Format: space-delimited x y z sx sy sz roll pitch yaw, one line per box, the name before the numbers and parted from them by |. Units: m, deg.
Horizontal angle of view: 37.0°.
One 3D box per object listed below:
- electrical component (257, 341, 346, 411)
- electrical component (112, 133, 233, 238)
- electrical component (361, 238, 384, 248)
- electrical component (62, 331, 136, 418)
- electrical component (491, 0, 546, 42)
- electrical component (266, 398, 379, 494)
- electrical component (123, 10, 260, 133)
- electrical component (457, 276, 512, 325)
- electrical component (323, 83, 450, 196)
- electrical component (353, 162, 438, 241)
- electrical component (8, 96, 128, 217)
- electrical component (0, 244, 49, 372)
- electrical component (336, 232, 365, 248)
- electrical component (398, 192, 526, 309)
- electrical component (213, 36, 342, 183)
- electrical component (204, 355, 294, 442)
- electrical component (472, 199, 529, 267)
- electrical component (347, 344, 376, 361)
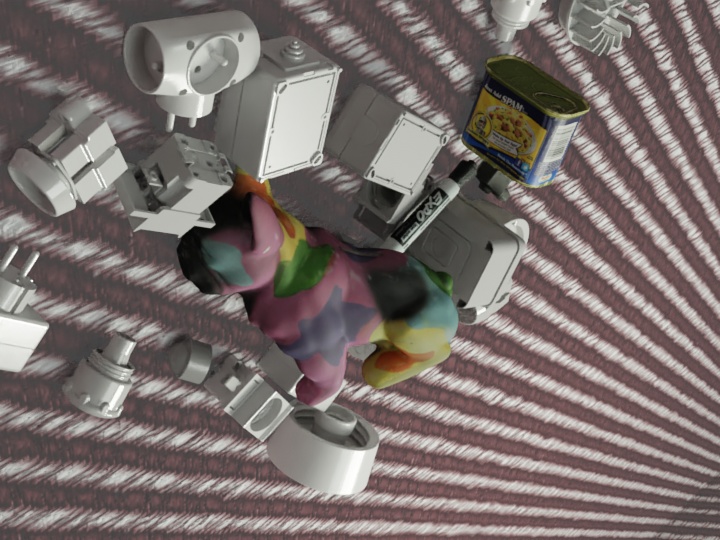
electrical component | -0.043 0.084 1.022 0.075 0.047 0.083 -52 151 -2
electrical component | -0.125 -0.058 0.728 0.064 0.042 0.081 -37 158 25
electrical component | 0.032 0.004 1.011 0.040 0.078 0.040 -43 165 -14
electrical component | -0.190 0.077 0.808 0.062 0.048 0.048 -61 150 2
electrical component | 0.133 -0.226 0.925 0.048 0.048 0.062 -29 150 -35
electrical component | -0.032 0.167 1.071 0.108 0.108 0.060 -1 118 -54
electrical component | -0.110 -0.125 0.694 0.077 0.044 0.079 -21 139 -42
electrical component | 0.127 0.024 1.183 0.057 0.058 0.078 -36 148 -31
electrical component | 0.023 -0.106 0.884 0.061 0.061 0.096 -58 150 11
electrical component | 0.035 -0.069 0.965 0.064 0.042 0.081 4 120 -60
electrical component | -0.181 -0.066 0.660 0.055 0.048 0.066 -48 151 -23
electrical component | -0.231 0.018 0.680 0.076 0.047 0.066 -56 152 6
electrical component | 0.000 0.000 0.965 0.055 0.066 0.048 24 105 -25
electrical component | 0.092 -0.023 1.022 0.057 0.113 0.078 -6 128 -48
electrical component | -0.060 -0.121 0.752 0.062 0.061 0.096 -23 140 -41
electrical component | -0.100 0.111 0.952 0.042 0.064 0.081 -46 150 -8
electrical component | 0.116 -0.023 1.110 0.108 0.060 0.108 -37 149 -27
electrical component | 0.024 0.053 1.048 0.051 0.080 0.080 -7 129 -45
